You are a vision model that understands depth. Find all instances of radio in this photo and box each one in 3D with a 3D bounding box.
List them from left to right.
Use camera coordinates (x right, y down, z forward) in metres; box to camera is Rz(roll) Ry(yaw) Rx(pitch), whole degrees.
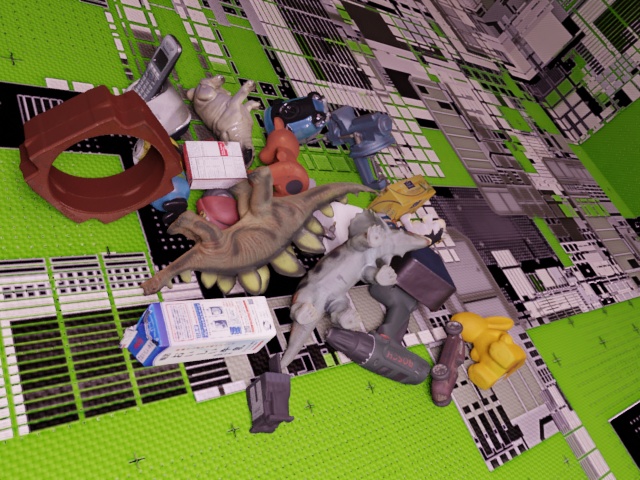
[{"bbox_3d":[0.215,0.059,1.184,0.131,0.073,0.230,37,17,-10],"label":"radio"}]

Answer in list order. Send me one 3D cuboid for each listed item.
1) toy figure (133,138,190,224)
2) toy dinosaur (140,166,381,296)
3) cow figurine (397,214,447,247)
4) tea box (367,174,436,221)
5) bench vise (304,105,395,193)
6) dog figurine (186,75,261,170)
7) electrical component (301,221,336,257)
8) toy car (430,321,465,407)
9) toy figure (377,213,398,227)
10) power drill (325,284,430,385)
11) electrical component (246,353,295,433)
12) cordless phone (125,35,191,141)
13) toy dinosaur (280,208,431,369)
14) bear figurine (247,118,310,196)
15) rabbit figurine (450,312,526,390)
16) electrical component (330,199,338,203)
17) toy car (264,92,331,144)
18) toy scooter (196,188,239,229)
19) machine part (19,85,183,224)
[{"bbox_3d":[-0.286,-0.116,0.989,0.089,0.082,0.180,5,47,-50],"label":"toy figure"},{"bbox_3d":[-0.094,-0.021,0.948,0.471,0.105,0.198,-33,99,-21],"label":"toy dinosaur"},{"bbox_3d":[0.266,-0.013,1.355,0.167,0.068,0.098,-1,63,-36],"label":"cow figurine"},{"bbox_3d":[0.206,-0.100,1.361,0.169,0.098,0.068,-23,72,-46],"label":"tea box"},{"bbox_3d":[0.104,-0.220,1.352,0.129,0.224,0.240,-41,116,-45],"label":"bench vise"},{"bbox_3d":[-0.216,-0.242,1.156,0.172,0.121,0.190,4,68,14],"label":"dog figurine"},{"bbox_3d":[-0.003,-0.002,1.111,0.045,0.102,0.078,19,68,-18],"label":"electrical component"},{"bbox_3d":[0.270,0.251,1.108,0.202,0.053,0.089,-50,136,-50],"label":"toy car"},{"bbox_3d":[0.144,-0.027,1.229,0.057,0.064,0.154,43,3,-12],"label":"toy figure"},{"bbox_3d":[0.124,0.171,1.071,0.232,0.086,0.207,33,37,-14],"label":"power drill"},{"bbox_3d":[-0.080,0.237,0.850,0.047,0.075,0.119,13,52,-31],"label":"electrical component"},{"bbox_3d":[-0.296,-0.291,1.051,0.089,0.184,0.146,-15,66,-50],"label":"cordless phone"},{"bbox_3d":[0.030,0.079,1.012,0.405,0.192,0.131,-40,100,-10],"label":"toy dinosaur"},{"bbox_3d":[-0.096,-0.163,1.142,0.132,0.120,0.196,-22,47,-2],"label":"bear figurine"},{"bbox_3d":[0.377,0.222,1.209,0.162,0.121,0.173,-18,49,-39],"label":"rabbit figurine"},{"bbox_3d":[0.012,-0.098,1.259,0.094,0.021,0.063,26,43,-18],"label":"electrical component"},{"bbox_3d":[-0.050,-0.285,1.302,0.102,0.162,0.109,62,13,-64],"label":"toy car"},{"bbox_3d":[-0.150,-0.016,1.017,0.184,0.075,0.135,20,49,-30],"label":"toy scooter"},{"bbox_3d":[-0.336,-0.127,0.838,0.087,0.201,0.201,63,-1,28],"label":"machine part"}]
